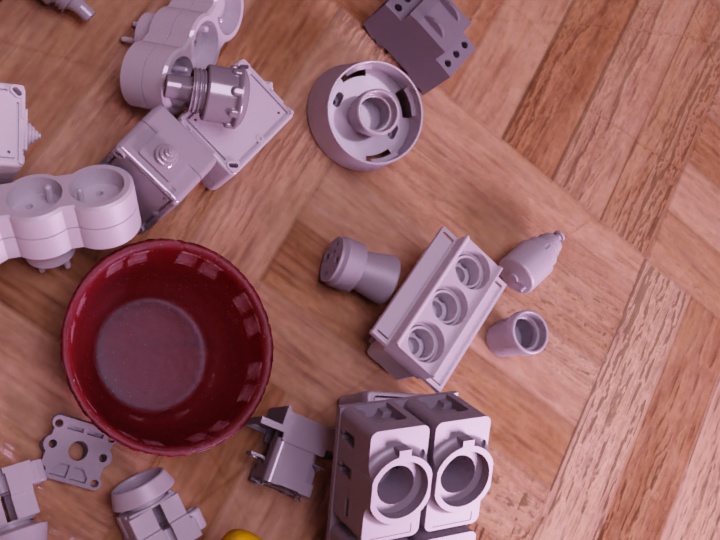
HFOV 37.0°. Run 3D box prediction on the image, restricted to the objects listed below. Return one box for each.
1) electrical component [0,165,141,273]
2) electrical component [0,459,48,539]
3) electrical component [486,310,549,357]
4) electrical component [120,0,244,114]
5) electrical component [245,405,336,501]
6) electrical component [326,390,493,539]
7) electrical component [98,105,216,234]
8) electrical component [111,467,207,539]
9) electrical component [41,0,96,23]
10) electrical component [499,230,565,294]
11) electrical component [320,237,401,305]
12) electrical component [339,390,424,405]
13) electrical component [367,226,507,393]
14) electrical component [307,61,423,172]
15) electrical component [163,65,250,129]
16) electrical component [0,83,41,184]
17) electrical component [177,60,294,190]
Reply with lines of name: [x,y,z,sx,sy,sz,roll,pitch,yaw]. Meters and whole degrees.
electrical component: [-0.229,-0.026,0.782,0.138,0.073,0.052,-10,45,-9]
electrical component: [-0.244,0.167,0.741,0.066,0.048,0.055,-15,78,-30]
electrical component: [0.141,0.059,0.970,0.040,0.046,0.040,7,75,-26]
electrical component: [-0.156,-0.186,0.866,0.074,0.052,0.138,14,55,19]
electrical component: [-0.055,0.145,0.849,0.081,0.042,0.063,26,71,-20]
electrical component: [0.035,0.196,0.828,0.105,0.060,0.186,-4,108,-29]
electrical component: [-0.155,-0.080,0.816,0.062,0.096,0.061,45,58,-12]
electrical component: [-0.152,0.179,0.787,0.066,0.048,0.055,-28,99,-30]
electrical component: [-0.234,-0.220,0.843,0.061,0.035,0.035,44,62,-15]
electrical component: [0.163,-0.011,1.002,0.078,0.040,0.040,-39,98,-30]
electrical component: [0.000,0.000,0.910,0.055,0.045,0.045,21,69,-22]
electrical component: [0.036,0.134,0.888,0.096,0.061,0.061,7,75,-27]
electrical component: [0.062,0.035,0.924,0.079,0.063,0.121,42,63,-13]
electrical component: [0.005,-0.137,0.948,0.099,0.064,0.099,0,91,-22]
electrical component: [-0.116,-0.133,0.809,0.062,0.048,0.048,7,75,-17]
electrical component: [-0.281,-0.098,0.774,0.096,0.061,0.061,3,77,-28]
electrical component: [-0.105,-0.120,0.872,0.061,0.061,0.096,46,62,-11]
